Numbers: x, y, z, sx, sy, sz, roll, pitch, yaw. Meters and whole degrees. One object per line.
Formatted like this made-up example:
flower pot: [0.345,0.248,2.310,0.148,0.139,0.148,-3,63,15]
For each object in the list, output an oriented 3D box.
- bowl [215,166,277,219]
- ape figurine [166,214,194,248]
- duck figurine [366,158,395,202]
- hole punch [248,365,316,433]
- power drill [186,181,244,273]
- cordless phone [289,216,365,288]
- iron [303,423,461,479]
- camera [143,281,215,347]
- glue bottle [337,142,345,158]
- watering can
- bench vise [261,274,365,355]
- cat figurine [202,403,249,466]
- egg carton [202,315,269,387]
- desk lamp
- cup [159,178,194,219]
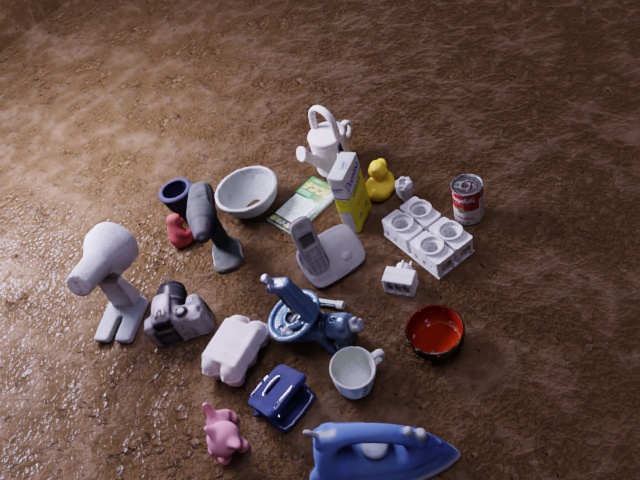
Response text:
bowl: [-0.182,-0.111,1.485,0.167,0.075,0.167,-9,48,10]
ape figurine: [-0.359,-0.030,1.460,0.076,0.092,0.077,-43,51,-20]
duck figurine: [0.143,-0.154,1.412,0.077,0.086,0.104,6,52,23]
hole punch: [-0.080,0.294,1.088,0.100,0.091,0.109,26,62,34]
power drill: [-0.250,-0.023,1.339,0.075,0.209,0.229,-21,47,0]
cordless phone: [0.011,0.004,1.247,0.148,0.185,0.094,-34,48,-12]
iron: [0.100,0.341,0.955,0.258,0.142,0.118,-8,48,11]
camera: [-0.321,0.150,1.284,0.143,0.101,0.136,-16,47,4]
glue bottle: [0.062,-0.168,1.391,0.037,0.173,0.078,5,52,22]
watering can: [0.016,-0.255,1.467,0.100,0.194,0.173,11,54,26]
bench vise: [-0.021,0.133,1.122,0.207,0.220,0.121,-10,48,10]
cat figurine: [-0.182,0.353,1.051,0.067,0.118,0.127,-31,48,-10]
egg carton: [-0.175,0.228,1.191,0.107,0.069,0.150,12,55,27]
desk lamp: [-0.478,0.096,1.304,0.117,0.214,0.203,-3,49,15]
cup: [-0.356,-0.107,1.524,0.117,0.095,0.091,-14,47,6]
